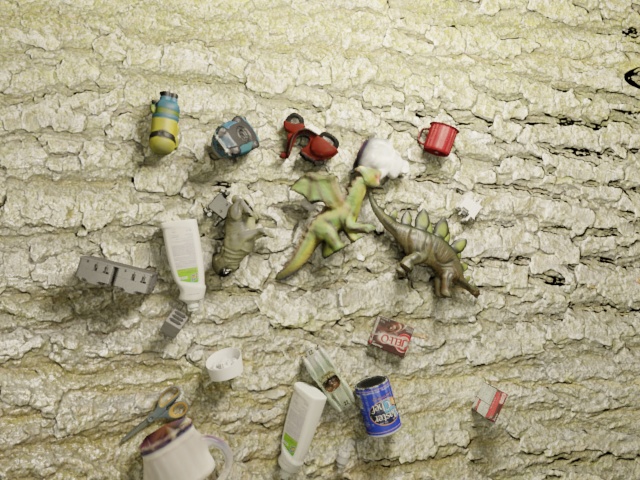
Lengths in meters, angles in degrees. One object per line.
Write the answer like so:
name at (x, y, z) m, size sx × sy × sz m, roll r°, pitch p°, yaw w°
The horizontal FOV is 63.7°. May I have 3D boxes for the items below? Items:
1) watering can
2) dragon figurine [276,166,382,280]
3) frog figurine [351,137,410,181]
watering can at (-0.407, 0.616, 1.360) m, size 0.349 × 0.103 × 0.224 m, roll -28°, pitch 90°, yaw -9°
dragon figurine at (0.004, -0.073, 1.453) m, size 0.409 × 0.122 × 0.243 m, roll -28°, pitch 90°, yaw 5°
frog figurine at (0.184, -0.224, 1.500) m, size 0.160 × 0.120 × 0.140 m, roll 21°, pitch 65°, yaw 5°
